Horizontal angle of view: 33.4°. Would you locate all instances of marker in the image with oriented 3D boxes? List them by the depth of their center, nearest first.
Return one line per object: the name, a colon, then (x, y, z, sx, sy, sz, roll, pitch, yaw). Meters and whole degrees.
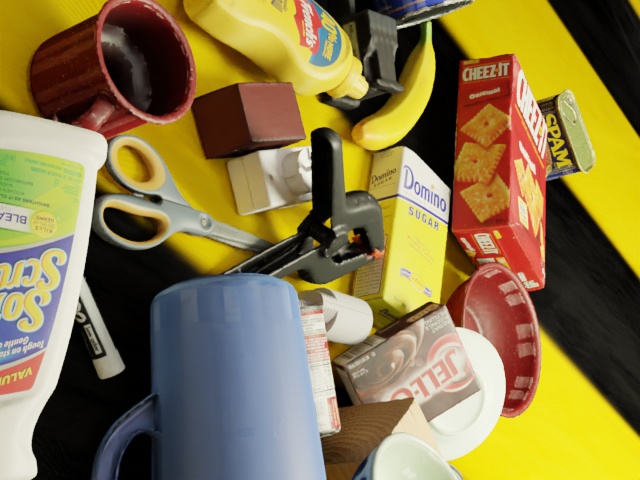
marker: (-0.165, 0.037, 0.727, 0.020, 0.020, 0.121, -34, 106, -52)

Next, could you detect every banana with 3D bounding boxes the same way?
banana: (0.078, -0.142, 1.088, 0.069, 0.037, 0.197, 61, 41, -34)

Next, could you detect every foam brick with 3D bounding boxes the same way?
foam brick: (-0.058, -0.100, 0.885, 0.078, 0.053, 0.051, -12, 88, -53)

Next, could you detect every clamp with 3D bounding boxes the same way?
clamp: (-0.006, 0.001, 0.898, 0.036, 0.164, 0.209, 42, 5, 25)

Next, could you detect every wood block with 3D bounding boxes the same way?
wood block: (0.069, 0.248, 0.907, 0.090, 0.090, 0.206, -43, 113, -51)

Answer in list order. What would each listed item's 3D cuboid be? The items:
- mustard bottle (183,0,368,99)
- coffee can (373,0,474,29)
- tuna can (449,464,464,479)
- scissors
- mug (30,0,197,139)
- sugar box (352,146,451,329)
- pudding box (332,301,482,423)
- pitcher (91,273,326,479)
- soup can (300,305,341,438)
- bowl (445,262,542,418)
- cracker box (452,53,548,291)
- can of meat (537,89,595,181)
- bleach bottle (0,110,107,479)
mustard bottle: (-0.029, -0.179, 0.925, 0.191, 0.058, 0.096, 33, 42, -34)
coffee can: (0.092, -0.300, 1.106, 0.102, 0.103, 0.140, -22, 96, -53)
tuna can: (0.107, 0.252, 1.002, 0.086, 0.034, 0.086, 21, 63, -48)
scissors: (-0.102, -0.032, 0.835, 0.201, 0.016, 0.096, -2, 80, -53)
mug: (-0.151, -0.107, 0.740, 0.093, 0.082, 0.117, 49, 44, -31)
sugar box: (0.083, 0.004, 1.042, 0.093, 0.048, 0.176, 39, 51, -40)
pudding box: (0.078, 0.120, 0.959, 0.113, 0.039, 0.090, -28, 103, -13)
pitcher: (-0.068, 0.151, 0.740, 0.149, 0.145, 0.243, 30, 51, -64)
soup can: (-0.023, 0.107, 0.850, 0.068, 0.069, 0.102, -1, 80, -53)
bowl: (0.169, 0.106, 1.111, 0.161, 0.055, 0.162, 17, 67, -48)
cracker box: (0.203, -0.070, 1.174, 0.164, 0.072, 0.213, 49, 42, -54)
can of meat: (0.278, -0.124, 1.308, 0.057, 0.084, 0.102, -38, 109, -51)
bleach bottle: (-0.190, 0.051, 0.645, 0.102, 0.068, 0.251, 11, 71, -30)
